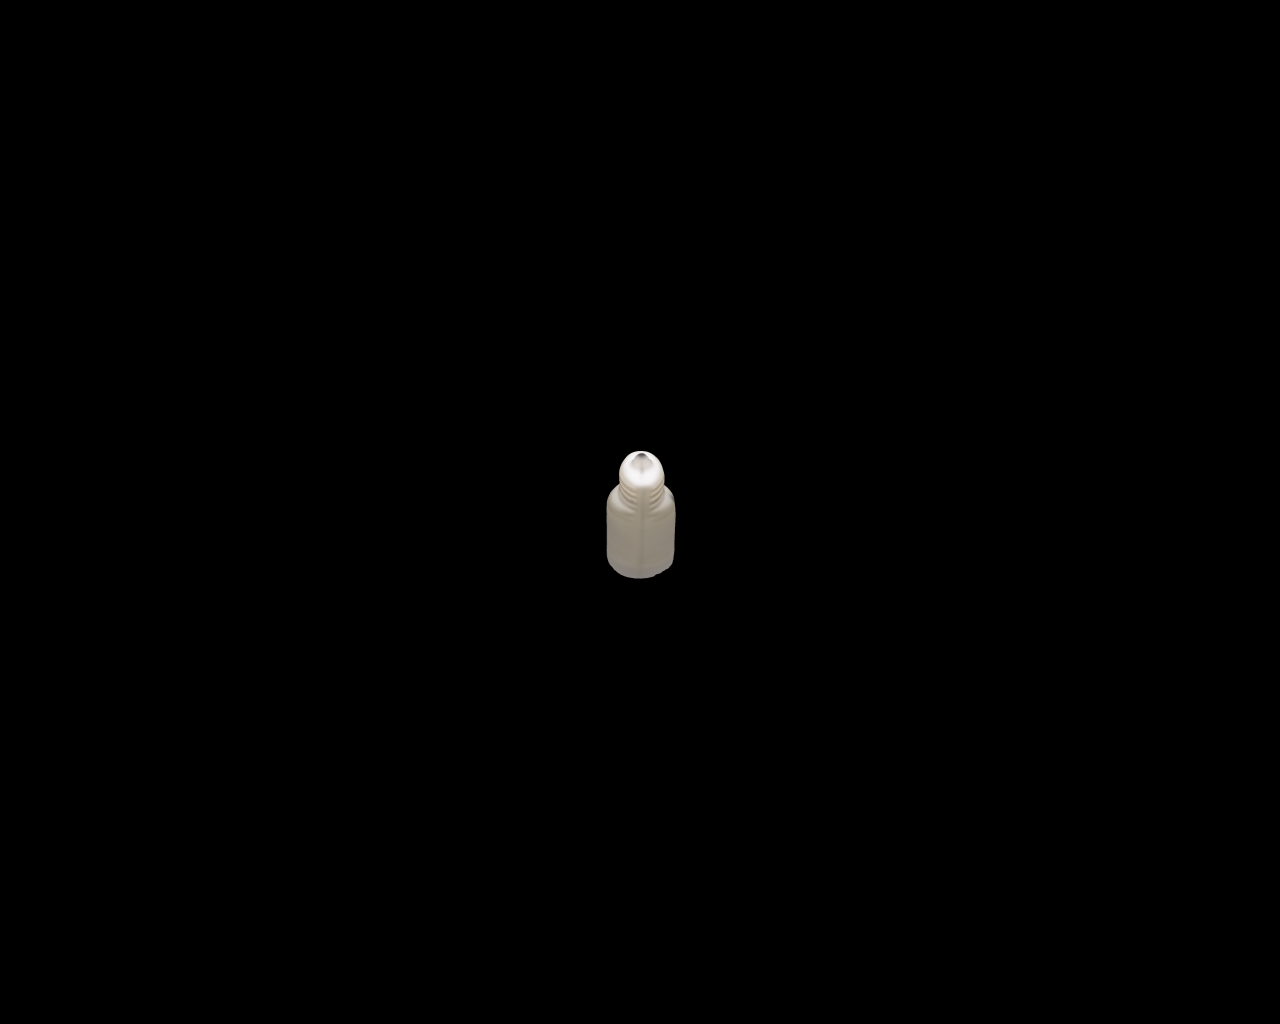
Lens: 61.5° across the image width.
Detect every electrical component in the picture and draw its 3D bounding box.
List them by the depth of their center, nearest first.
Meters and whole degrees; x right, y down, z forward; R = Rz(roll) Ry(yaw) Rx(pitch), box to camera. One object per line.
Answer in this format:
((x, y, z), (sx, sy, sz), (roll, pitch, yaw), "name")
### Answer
((0.001, -0.003, 0.650), (0.043, 0.080, 0.043), (0, 36, 0), "electrical component")
